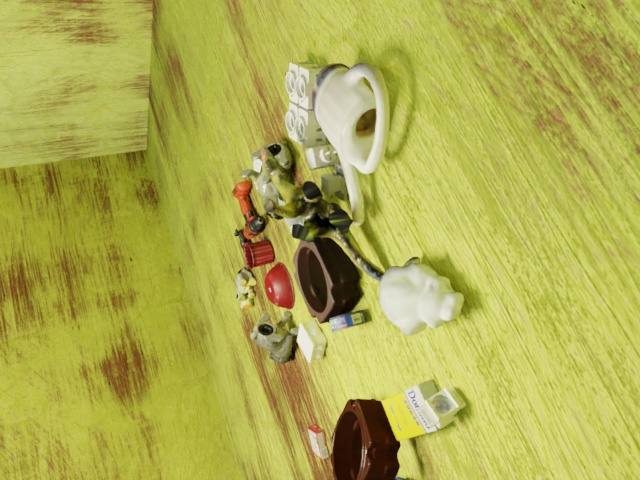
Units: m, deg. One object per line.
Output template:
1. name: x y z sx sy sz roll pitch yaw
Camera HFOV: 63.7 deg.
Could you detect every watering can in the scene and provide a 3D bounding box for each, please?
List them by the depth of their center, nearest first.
1. watering can: 0.060 -0.210 1.052 0.339 0.104 0.229 99 149 -44

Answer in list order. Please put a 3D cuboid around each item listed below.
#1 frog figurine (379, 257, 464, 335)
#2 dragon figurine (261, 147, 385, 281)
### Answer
1. frog figurine: 0.179 0.112 0.930 0.161 0.122 0.136 -132 56 -65
2. dragon figurine: 0.004 -0.060 1.193 0.409 0.121 0.245 44 -168 -5
